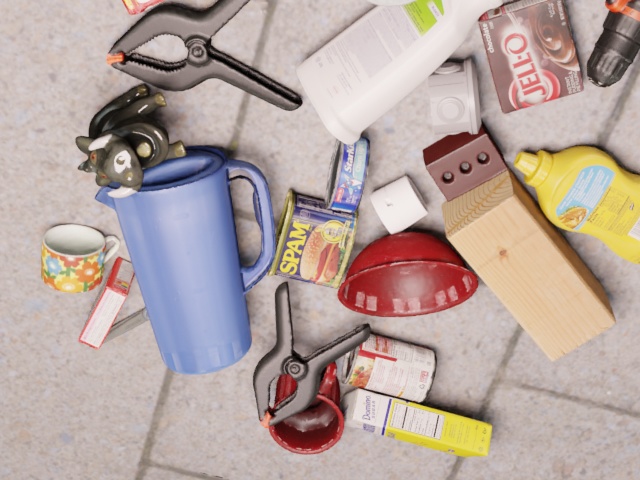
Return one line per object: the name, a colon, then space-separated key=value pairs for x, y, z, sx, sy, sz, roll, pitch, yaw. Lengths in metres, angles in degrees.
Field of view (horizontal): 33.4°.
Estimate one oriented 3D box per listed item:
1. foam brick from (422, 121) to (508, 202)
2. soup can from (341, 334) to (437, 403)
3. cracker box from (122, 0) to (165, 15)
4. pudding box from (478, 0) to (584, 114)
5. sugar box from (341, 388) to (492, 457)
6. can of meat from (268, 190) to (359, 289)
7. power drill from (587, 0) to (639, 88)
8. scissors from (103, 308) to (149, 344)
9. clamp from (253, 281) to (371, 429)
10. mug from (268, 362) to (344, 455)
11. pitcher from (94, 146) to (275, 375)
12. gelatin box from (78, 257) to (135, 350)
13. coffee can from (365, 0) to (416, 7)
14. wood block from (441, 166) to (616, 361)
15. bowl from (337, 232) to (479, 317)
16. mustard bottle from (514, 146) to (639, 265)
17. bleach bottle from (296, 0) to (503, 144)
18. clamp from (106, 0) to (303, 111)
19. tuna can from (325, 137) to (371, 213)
foam brick: x=0.159 y=-0.089 z=1.183 sx=0.078 sy=0.051 sz=0.053 roll=-29 pitch=113 yaw=16
soup can: x=0.084 y=0.155 z=1.302 sx=0.102 sy=0.068 sz=0.069 roll=15 pitch=117 yaw=-7
cracker box: x=-0.088 y=-0.297 z=1.004 sx=0.214 sy=0.164 sz=0.072 roll=-21 pitch=114 yaw=9
pudding box: x=0.222 y=-0.199 z=1.131 sx=0.090 sy=0.039 sz=0.113 roll=-16 pitch=116 yaw=10
sugar box: x=0.116 y=0.230 z=1.326 sx=0.176 sy=0.093 sz=0.048 roll=13 pitch=75 yaw=-6
can of meat: x=-0.008 y=0.002 z=1.233 sx=0.084 sy=0.057 sz=0.102 roll=13 pitch=117 yaw=-8
power drill: x=0.271 y=-0.262 z=1.056 sx=0.187 sy=0.057 sz=0.184 roll=21 pitch=102 yaw=-27
scissors: x=-0.187 y=0.095 z=1.308 sx=0.096 sy=0.016 sz=0.202 roll=41 pitch=111 yaw=-14
clamp: x=-0.034 y=0.135 z=1.244 sx=0.120 sy=0.039 sz=0.171 roll=37 pitch=96 yaw=2
mug: x=-0.011 y=0.195 z=1.318 sx=0.093 sy=0.081 sz=0.117 roll=22 pitch=116 yaw=-10
pitcher: x=-0.138 y=0.023 z=1.198 sx=0.149 sy=0.144 sz=0.243 roll=12 pitch=122 yaw=40
gelatin box: x=-0.251 y=0.076 z=1.268 sx=0.030 sy=0.073 sz=0.089 roll=26 pitch=115 yaw=-11
coffee can: x=0.067 y=-0.294 z=1.030 sx=0.103 sy=0.140 sz=0.103 roll=1 pitch=117 yaw=1
wood block: x=0.238 y=0.026 z=1.220 sx=0.091 sy=0.090 sz=0.206 roll=-35 pitch=111 yaw=19
bowl: x=0.098 y=0.035 z=1.223 sx=0.162 sy=0.055 sz=0.162 roll=-3 pitch=155 yaw=-2
mustard bottle: x=0.303 y=-0.051 z=1.194 sx=0.191 sy=0.058 sz=0.096 roll=24 pitch=115 yaw=-11
bleach bottle: x=0.100 y=-0.211 z=1.099 sx=0.251 sy=0.102 sz=0.068 roll=-35 pitch=156 yaw=17
clamp: x=-0.121 y=-0.199 z=1.143 sx=0.210 sy=0.036 sz=0.164 roll=-11 pitch=117 yaw=9
tuna can: x=0.030 y=-0.074 z=1.176 sx=0.033 sy=0.086 sz=0.086 roll=10 pitch=117 yaw=-6
